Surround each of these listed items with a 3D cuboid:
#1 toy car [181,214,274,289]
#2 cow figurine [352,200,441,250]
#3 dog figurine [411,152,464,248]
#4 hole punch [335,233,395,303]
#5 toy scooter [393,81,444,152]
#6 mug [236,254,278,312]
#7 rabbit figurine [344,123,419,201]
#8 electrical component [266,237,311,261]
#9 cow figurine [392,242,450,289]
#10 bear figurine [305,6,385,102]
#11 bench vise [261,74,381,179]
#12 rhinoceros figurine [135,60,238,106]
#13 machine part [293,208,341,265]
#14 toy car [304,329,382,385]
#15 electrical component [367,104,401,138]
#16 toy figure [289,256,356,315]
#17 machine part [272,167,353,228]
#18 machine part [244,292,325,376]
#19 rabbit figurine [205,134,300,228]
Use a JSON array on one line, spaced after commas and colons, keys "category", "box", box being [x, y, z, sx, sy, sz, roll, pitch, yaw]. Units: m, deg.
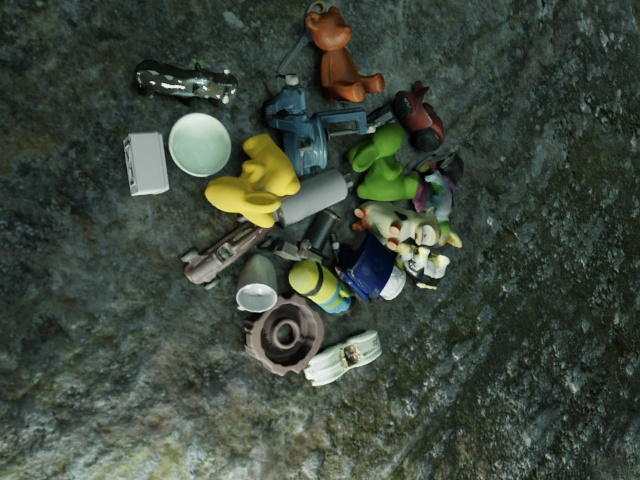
[{"category": "toy car", "box": [-0.183, 0.017, 1.087, 0.202, 0.053, 0.089, -35, 105, -9]}, {"category": "cow figurine", "box": [0.187, -0.041, 1.237, 0.127, 0.195, 0.085, -44, 148, -37]}, {"category": "dog figurine", "box": [0.301, -0.087, 1.335, 0.191, 0.109, 0.219, -39, 117, -34]}, {"category": "hole punch", "box": [0.106, 0.060, 1.208, 0.142, 0.092, 0.116, 48, 33, -32]}, {"category": "toy scooter", "box": [0.250, -0.313, 1.318, 0.183, 0.075, 0.135, 44, 51, -30]}, {"category": "mug", "box": [-0.133, 0.090, 1.110, 0.081, 0.109, 0.107, 24, 37, -21]}, {"category": "rabbit figurine", "box": [0.138, -0.184, 1.230, 0.159, 0.121, 0.170, -4, 112, -14]}, {"category": "electrical component", "box": [-0.067, 0.015, 1.143, 0.078, 0.102, 0.045, 27, 74, -36]}, {"category": "cow figurine", "box": [0.235, 0.061, 1.326, 0.167, 0.068, 0.098, 19, 88, -27]}, {"category": "bear figurine", "box": [0.052, -0.407, 1.170, 0.120, 0.132, 0.195, -31, 120, -42]}, {"category": "bench vise", "box": [0.001, -0.249, 1.147, 0.241, 0.129, 0.223, -9, 104, -11]}, {"category": "rhinoceros figurine", "box": [-0.253, -0.304, 1.025, 0.190, 0.112, 0.073, 4, 87, -21]}, {"category": "machine part", "box": [-0.002, -0.004, 1.206, 0.084, 0.039, 0.138, 24, 89, -18]}, {"category": "toy car", "box": [0.054, 0.267, 1.235, 0.202, 0.056, 0.073, -20, 100, -27]}, {"category": "electrical component", "box": [0.157, -0.282, 1.284, 0.119, 0.048, 0.074, -31, 106, -23]}, {"category": "toy figure", "box": [0.009, 0.106, 1.182, 0.082, 0.089, 0.180, -40, 120, 9]}, {"category": "machine part", "box": [-0.027, -0.094, 1.171, 0.243, 0.079, 0.079, -26, 103, -24]}, {"category": "machine part", "box": [-0.078, 0.200, 1.163, 0.179, 0.056, 0.179, -1, 91, -30]}, {"category": "rabbit figurine", "box": [-0.137, -0.100, 1.060, 0.173, 0.121, 0.162, -26, 71, -29]}]
